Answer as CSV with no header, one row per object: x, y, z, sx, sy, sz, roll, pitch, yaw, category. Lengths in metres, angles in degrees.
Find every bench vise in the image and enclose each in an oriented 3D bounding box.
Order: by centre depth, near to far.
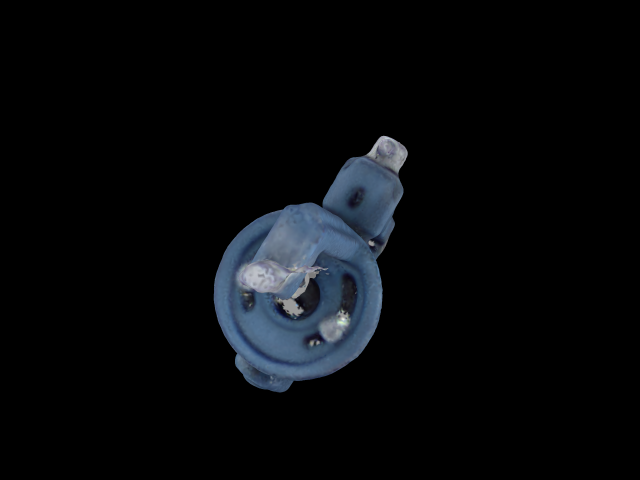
-0.008,-0.001,0.401,0.121,0.220,0.207,13,72,5,bench vise
